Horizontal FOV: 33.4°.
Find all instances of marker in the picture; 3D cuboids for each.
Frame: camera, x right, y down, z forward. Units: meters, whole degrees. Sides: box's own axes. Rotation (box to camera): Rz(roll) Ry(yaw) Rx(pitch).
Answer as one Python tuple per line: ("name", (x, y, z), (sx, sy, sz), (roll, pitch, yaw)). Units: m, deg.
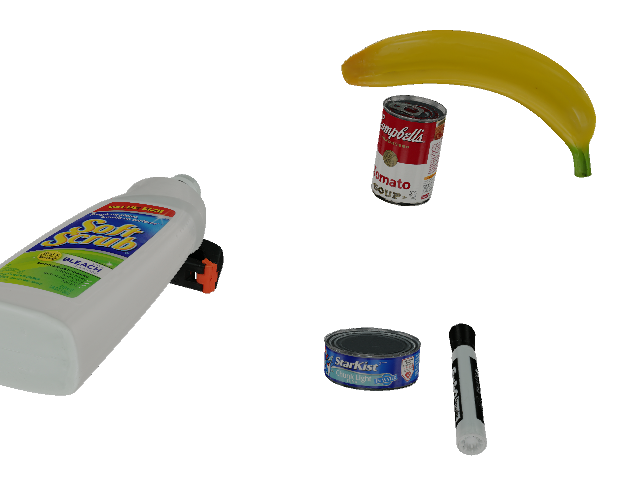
("marker", (0.098, 0.096, 0.717), (0.020, 0.020, 0.121), (0, 32, 4))

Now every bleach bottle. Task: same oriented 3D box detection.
("bleach bottle", (-0.157, 0.013, 0.773), (0.103, 0.068, 0.250), (11, 30, 14))

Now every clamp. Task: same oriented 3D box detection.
("clamp", (-0.140, 0.006, 1.031), (0.120, 0.039, 0.172), (-19, 33, -39))

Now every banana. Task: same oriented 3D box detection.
("banana", (0.115, -0.109, 0.742), (0.197, 0.069, 0.037), (21, -2, -9))

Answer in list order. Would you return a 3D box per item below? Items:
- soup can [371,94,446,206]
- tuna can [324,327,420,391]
("soup can", (0.094, -0.097, 1.146), (0.068, 0.102, 0.068), (6, 29, -3))
("tuna can", (0.045, 0.105, 0.947), (0.086, 0.034, 0.086), (2, 11, -1))
